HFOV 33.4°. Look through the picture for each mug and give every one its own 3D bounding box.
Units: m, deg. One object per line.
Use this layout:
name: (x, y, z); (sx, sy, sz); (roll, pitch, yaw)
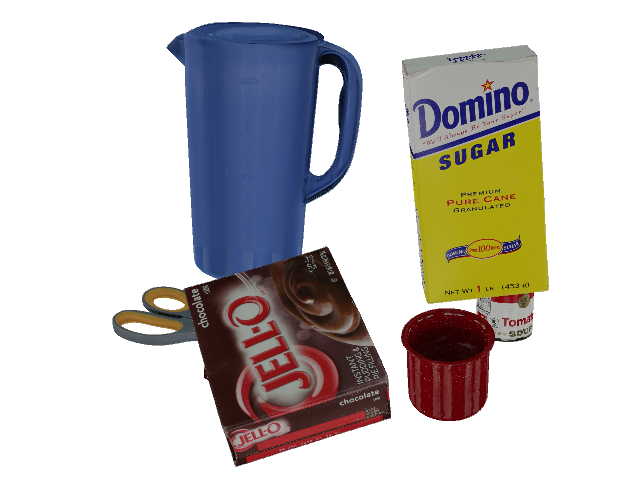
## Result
mug: (0.137, 0.122, 1.089); (0.093, 0.081, 0.117); (20, 39, 33)

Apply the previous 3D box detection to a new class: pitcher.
pitcher: (-0.057, -0.086, 1.031); (0.144, 0.243, 0.149); (-11, 23, -33)

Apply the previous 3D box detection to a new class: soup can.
soup can: (0.221, 0.062, 1.276); (0.068, 0.102, 0.068); (-1, 19, 0)

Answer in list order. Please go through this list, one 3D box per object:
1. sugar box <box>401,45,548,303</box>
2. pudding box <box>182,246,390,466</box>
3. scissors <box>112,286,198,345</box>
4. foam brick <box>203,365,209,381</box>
sugar box: (0.112, -0.046, 0.770); (0.093, 0.176, 0.048); (-7, 22, 3)
pudding box: (-0.021, 0.062, 0.594); (0.090, 0.039, 0.113); (-16, 41, -8)
scissors: (-0.098, 0.081, 1.031); (0.201, 0.016, 0.096); (6, 31, 1)
foam brick: (-0.053, 0.073, 0.813); (0.052, 0.078, 0.051); (-5, 15, -35)
